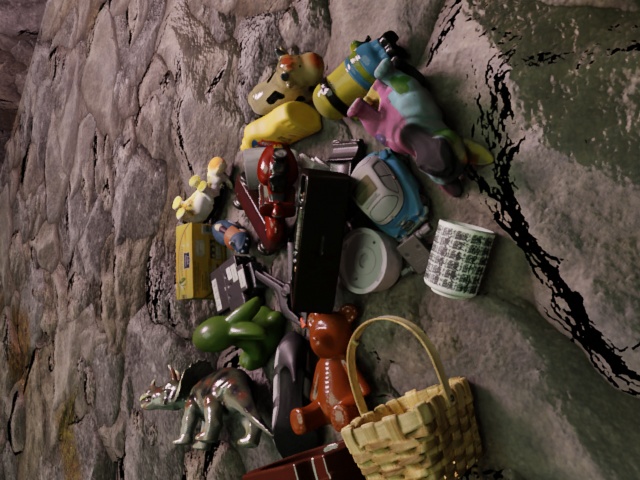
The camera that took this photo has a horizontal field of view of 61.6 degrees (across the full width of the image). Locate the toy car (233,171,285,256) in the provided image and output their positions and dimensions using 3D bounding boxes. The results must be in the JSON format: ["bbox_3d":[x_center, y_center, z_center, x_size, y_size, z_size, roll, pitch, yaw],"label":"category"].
[{"bbox_3d":[-0.126,-0.059,1.121,0.202,0.053,0.089,57,144,33],"label":"toy car"}]

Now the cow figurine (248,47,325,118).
[{"bbox_3d":[-0.066,-0.298,1.030,0.195,0.127,0.085,-21,75,44],"label":"cow figurine"}]

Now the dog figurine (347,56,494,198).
[{"bbox_3d":[0.158,-0.169,0.821,0.219,0.191,0.108,42,117,1],"label":"dog figurine"}]

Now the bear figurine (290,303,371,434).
[{"bbox_3d":[0.016,0.211,0.905,0.120,0.132,0.195,-13,83,31],"label":"bear figurine"}]

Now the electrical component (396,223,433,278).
[{"bbox_3d":[0.152,0.018,0.838,0.063,0.021,0.094,48,124,2],"label":"electrical component"}]

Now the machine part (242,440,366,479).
[{"bbox_3d":[-0.002,0.379,0.852,0.201,0.201,0.087,-33,67,38],"label":"machine part"}]

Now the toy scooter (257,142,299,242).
[{"bbox_3d":[-0.076,-0.088,0.954,0.135,0.075,0.183,-173,85,-84],"label":"toy scooter"}]

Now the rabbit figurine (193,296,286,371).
[{"bbox_3d":[-0.156,0.185,1.044,0.159,0.170,0.121,-35,63,38],"label":"rabbit figurine"}]

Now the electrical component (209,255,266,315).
[{"bbox_3d":[-0.172,0.099,1.148,0.134,0.058,0.115,-31,67,39],"label":"electrical component"}]

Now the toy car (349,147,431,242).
[{"bbox_3d":[0.096,-0.076,0.866,0.109,0.103,0.162,-48,54,32],"label":"toy car"}]

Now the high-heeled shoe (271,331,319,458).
[{"bbox_3d":[-0.050,0.299,1.014,0.145,0.086,0.248,-106,16,-67],"label":"high-heeled shoe"}]

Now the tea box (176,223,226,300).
[{"bbox_3d":[-0.270,0.051,1.223,0.068,0.098,0.169,-10,78,43],"label":"tea box"}]

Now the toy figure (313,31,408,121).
[{"bbox_3d":[0.062,-0.282,0.928,0.180,0.089,0.082,-37,54,39],"label":"toy figure"}]

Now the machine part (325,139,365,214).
[{"bbox_3d":[0.043,-0.113,0.968,0.084,0.039,0.138,9,91,40],"label":"machine part"}]

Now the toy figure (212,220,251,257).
[{"bbox_3d":[-0.188,-0.007,1.158,0.155,0.064,0.057,24,105,55],"label":"toy figure"}]

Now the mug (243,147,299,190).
[{"bbox_3d":[-0.092,-0.139,1.067,0.107,0.109,0.081,-7,69,1],"label":"mug"}]

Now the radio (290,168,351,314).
[{"bbox_3d":[-0.005,-0.004,0.894,0.131,0.073,0.229,-112,30,-74],"label":"radio"}]

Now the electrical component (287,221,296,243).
[{"bbox_3d":[-0.002,-0.003,0.996,0.119,0.047,0.074,39,114,41],"label":"electrical component"}]

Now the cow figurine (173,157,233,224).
[{"bbox_3d":[-0.253,-0.106,1.236,0.167,0.098,0.068,-49,47,7],"label":"cow figurine"}]

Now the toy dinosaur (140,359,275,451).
[{"bbox_3d":[-0.205,0.324,1.101,0.405,0.131,0.192,-20,56,38],"label":"toy dinosaur"}]
